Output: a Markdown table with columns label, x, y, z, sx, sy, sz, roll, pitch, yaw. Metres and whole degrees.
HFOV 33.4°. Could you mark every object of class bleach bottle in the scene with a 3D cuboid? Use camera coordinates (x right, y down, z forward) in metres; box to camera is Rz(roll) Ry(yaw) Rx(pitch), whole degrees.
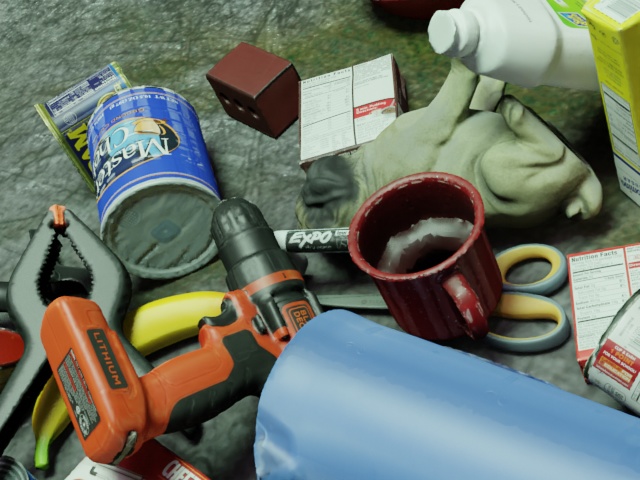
| label | x | y | z | sx | sy | sz | roll | pitch | yaw |
| --- | --- | --- | --- | --- | --- | --- | --- | --- | --- |
| bleach bottle | 0.181 | -0.143 | 0.747 | 0.250 | 0.068 | 0.103 | -3 | 36 | -30 |

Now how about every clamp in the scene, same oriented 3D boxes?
| label | x | y | z | sx | sy | sz | roll | pitch | yaw |
| --- | --- | --- | --- | --- | --- | --- | --- | --- | --- |
| clamp | -0.232 | 0.038 | 0.911 | 0.172 | 0.039 | 0.120 | 15 | 44 | 25 |
| clamp | -0.194 | 0.073 | 0.798 | 0.164 | 0.036 | 0.210 | -16 | 65 | -8 |

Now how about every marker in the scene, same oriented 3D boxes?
| label | x | y | z | sx | sy | sz | roll | pitch | yaw |
| --- | --- | --- | --- | --- | --- | --- | --- | --- | --- |
| marker | -0.005 | 0.001 | 0.784 | 0.121 | 0.020 | 0.020 | -2 | 50 | 21 |

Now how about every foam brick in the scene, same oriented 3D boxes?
| label | x | y | z | sx | sy | sz | roll | pitch | yaw |
| --- | --- | --- | --- | --- | --- | --- | --- | --- | --- |
| foam brick | -0.057 | -0.138 | 0.976 | 0.051 | 0.053 | 0.078 | -45 | 45 | -15 |

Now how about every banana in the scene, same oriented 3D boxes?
| label | x | y | z | sx | sy | sz | roll | pitch | yaw |
| --- | --- | --- | --- | --- | --- | --- | --- | --- | --- |
| banana | -0.152 | 0.093 | 0.829 | 0.197 | 0.037 | 0.070 | -40 | 66 | -8 |

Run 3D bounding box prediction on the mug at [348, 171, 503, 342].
| label | x | y | z | sx | sy | sz | roll | pitch | yaw |
| --- | --- | --- | --- | --- | --- | --- | --- | --- | --- |
| mug | 0.080 | 0.021 | 0.712 | 0.093 | 0.081 | 0.117 | -33 | 43 | -3 |

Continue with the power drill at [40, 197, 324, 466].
| label | x | y | z | sx | sy | sz | roll | pitch | yaw |
| --- | --- | --- | --- | --- | --- | --- | --- | --- | --- |
| power drill | -0.083 | 0.059 | 0.708 | 0.187 | 0.057 | 0.184 | -12 | 63 | -34 |

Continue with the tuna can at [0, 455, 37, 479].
| label | x | y | z | sx | sy | sz | roll | pitch | yaw |
| --- | --- | --- | --- | --- | --- | --- | --- | --- | --- |
| tuna can | -0.239 | 0.202 | 0.773 | 0.086 | 0.033 | 0.086 | -15 | 45 | 15 |

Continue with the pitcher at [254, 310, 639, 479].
| label | x | y | z | sx | sy | sz | roll | pitch | yaw |
| --- | --- | --- | --- | --- | --- | --- | --- | --- | --- |
| pitcher | 0.097 | 0.128 | 0.611 | 0.243 | 0.145 | 0.149 | 15 | 71 | 32 |

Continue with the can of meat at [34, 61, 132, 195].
| label | x | y | z | sx | sy | sz | roll | pitch | yaw |
| --- | --- | --- | --- | --- | --- | --- | --- | --- | --- |
| can of meat | -0.198 | -0.102 | 0.982 | 0.084 | 0.102 | 0.057 | -33 | 43 | -7 |

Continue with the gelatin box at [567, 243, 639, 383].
| label | x | y | z | sx | sy | sz | roll | pitch | yaw |
| --- | --- | --- | --- | --- | --- | --- | --- | --- | --- |
| gelatin box | 0.202 | 0.044 | 0.691 | 0.073 | 0.030 | 0.089 | -12 | 47 | 19 |

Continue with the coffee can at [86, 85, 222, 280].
| label | x | y | z | sx | sy | sz | roll | pitch | yaw |
| --- | --- | --- | --- | --- | --- | --- | --- | --- | --- |
| coffee can | -0.140 | -0.050 | 0.903 | 0.103 | 0.102 | 0.140 | -25 | 43 | 4 |

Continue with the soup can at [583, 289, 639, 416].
| label | x | y | z | sx | sy | sz | roll | pitch | yaw |
| --- | --- | --- | --- | --- | --- | --- | --- | --- | --- |
| soup can | 0.211 | 0.080 | 0.606 | 0.102 | 0.068 | 0.068 | 35 | 71 | 25 |

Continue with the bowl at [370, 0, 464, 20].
| label | x | y | z | sx | sy | sz | roll | pitch | yaw |
| --- | --- | --- | --- | --- | --- | --- | --- | --- | --- |
| bowl | 0.106 | -0.256 | 0.998 | 0.162 | 0.055 | 0.162 | -15 | 46 | 15 |

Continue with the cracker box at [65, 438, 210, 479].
| label | x | y | z | sx | sy | sz | roll | pitch | yaw |
| --- | --- | --- | --- | --- | --- | --- | --- | --- | --- |
| cracker box | -0.133 | 0.239 | 0.657 | 0.164 | 0.072 | 0.213 | 25 | 64 | 39 |

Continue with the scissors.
| label | x | y | z | sx | sy | sz | roll | pitch | yaw |
| --- | --- | --- | --- | --- | --- | --- | --- | --- | --- |
| scissors | 0.091 | 0.031 | 0.771 | 0.202 | 0.016 | 0.096 | 13 | 56 | 36 |

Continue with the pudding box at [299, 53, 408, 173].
| label | x | y | z | sx | sy | sz | roll | pitch | yaw |
| --- | --- | --- | --- | --- | --- | --- | --- | --- | --- |
| pudding box | 0.028 | -0.102 | 0.910 | 0.090 | 0.039 | 0.113 | -15 | 44 | 15 |

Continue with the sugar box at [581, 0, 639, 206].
| label | x | y | z | sx | sy | sz | roll | pitch | yaw |
| --- | --- | --- | --- | --- | --- | --- | --- | --- | --- |
| sugar box | 0.234 | -0.103 | 0.703 | 0.093 | 0.176 | 0.048 | -33 | 43 | -3 |
